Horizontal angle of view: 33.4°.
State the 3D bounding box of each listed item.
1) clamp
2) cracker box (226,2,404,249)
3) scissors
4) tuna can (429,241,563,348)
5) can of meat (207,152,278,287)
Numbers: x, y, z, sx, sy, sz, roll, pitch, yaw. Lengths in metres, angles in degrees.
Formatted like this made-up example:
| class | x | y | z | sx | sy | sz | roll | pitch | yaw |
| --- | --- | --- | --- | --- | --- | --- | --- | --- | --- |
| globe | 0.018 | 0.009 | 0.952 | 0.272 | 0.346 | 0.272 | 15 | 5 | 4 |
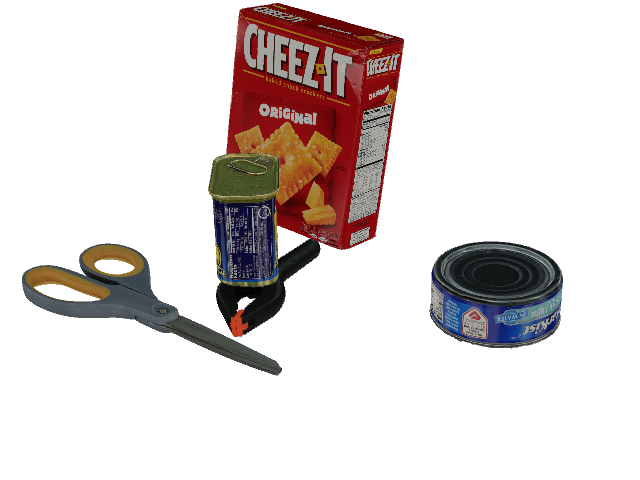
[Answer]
| class | x | y | z | sx | sy | sz | roll | pitch | yaw |
| --- | --- | --- | --- | --- | --- | --- | --- | --- | --- |
| clamp | -0.064 | 0.045 | 1.242 | 0.120 | 0.039 | 0.171 | -4 | 40 | 8 |
| cracker box | -0.014 | -0.116 | 1.086 | 0.164 | 0.214 | 0.071 | 23 | 29 | 31 |
| scissors | -0.105 | 0.041 | 0.726 | 0.202 | 0.016 | 0.096 | 12 | 30 | 15 |
| tuna can | 0.115 | 0.033 | 0.698 | 0.086 | 0.034 | 0.086 | -1 | 27 | 0 |
| can of meat | -0.063 | -0.018 | 0.905 | 0.057 | 0.084 | 0.102 | -2 | 24 | -1 |
